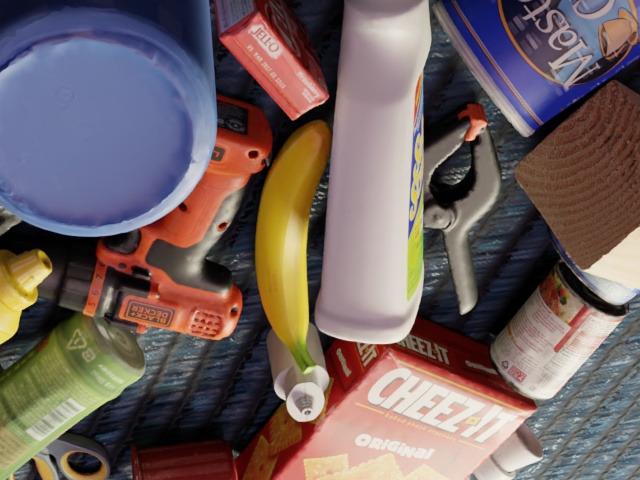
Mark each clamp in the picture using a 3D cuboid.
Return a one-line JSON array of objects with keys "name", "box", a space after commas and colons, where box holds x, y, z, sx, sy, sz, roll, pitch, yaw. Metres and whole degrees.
[{"name": "clamp", "box": [0.073, -0.022, 0.779, 0.120, 0.039, 0.171, 4, 121, -10]}]

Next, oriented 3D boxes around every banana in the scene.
[{"name": "banana", "box": [-0.018, -0.003, 0.760, 0.037, 0.070, 0.198, -24, 129, -38]}]

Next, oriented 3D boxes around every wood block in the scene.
[{"name": "wood block", "box": [0.236, -0.023, 0.733, 0.090, 0.091, 0.205, -44, 146, 25]}]

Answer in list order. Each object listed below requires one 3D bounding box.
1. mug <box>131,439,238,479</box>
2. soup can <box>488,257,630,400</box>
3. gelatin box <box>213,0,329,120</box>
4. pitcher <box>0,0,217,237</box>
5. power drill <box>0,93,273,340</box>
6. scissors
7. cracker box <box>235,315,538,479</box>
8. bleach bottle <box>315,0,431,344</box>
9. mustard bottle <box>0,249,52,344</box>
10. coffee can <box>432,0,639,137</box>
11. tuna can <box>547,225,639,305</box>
[{"name": "mug", "box": [-0.116, 0.217, 0.912, 0.081, 0.093, 0.117, -5, 160, -14]}, {"name": "soup can", "box": [0.191, 0.072, 0.860, 0.068, 0.068, 0.102, 17, 124, -24]}, {"name": "gelatin box", "box": [-0.031, -0.124, 0.640, 0.030, 0.089, 0.073, -32, 127, 14]}, {"name": "pitcher", "box": [-0.125, -0.103, 0.538, 0.144, 0.243, 0.149, 21, 116, -22]}, {"name": "power drill", "box": [-0.123, -0.020, 0.729, 0.184, 0.057, 0.188, 14, 126, -15]}, {"name": "scissors", "box": [-0.223, 0.150, 0.873, 0.096, 0.016, 0.202, -3, 129, -11]}, {"name": "cracker box", "box": [0.052, 0.167, 0.907, 0.164, 0.072, 0.214, 24, 120, -28]}, {"name": "bleach bottle", "box": [0.037, -0.064, 0.683, 0.068, 0.102, 0.251, 7, 119, 12]}, {"name": "mustard bottle", "box": [-0.260, 0.061, 0.706, 0.192, 0.058, 0.096, -30, 158, 8]}, {"name": "coffee can", "box": [0.155, -0.145, 0.653, 0.140, 0.103, 0.102, -35, 127, 16]}, {"name": "tuna can", "box": [0.211, 0.007, 0.800, 0.086, 0.086, 0.034, 30, 119, -30]}]
